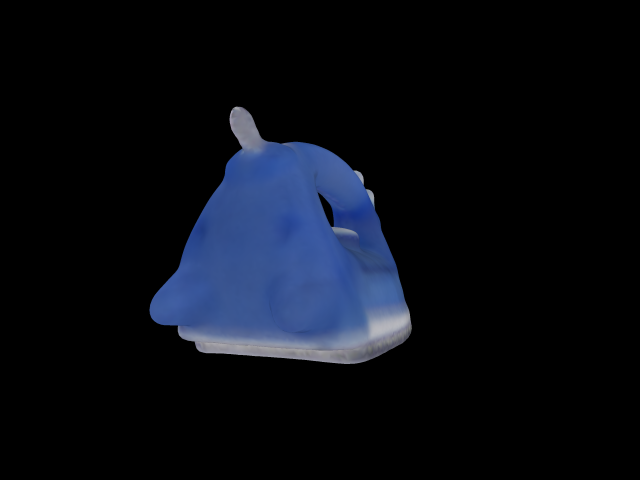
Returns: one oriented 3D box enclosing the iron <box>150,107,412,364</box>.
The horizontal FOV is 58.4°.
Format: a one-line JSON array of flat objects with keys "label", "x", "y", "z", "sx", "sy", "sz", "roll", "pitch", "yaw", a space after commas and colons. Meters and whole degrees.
[{"label": "iron", "x": 0.004, "y": 0.001, "z": 0.400, "sx": 0.118, "sy": 0.141, "sz": 0.259, "roll": 0, "pitch": 0, "yaw": 24}]
